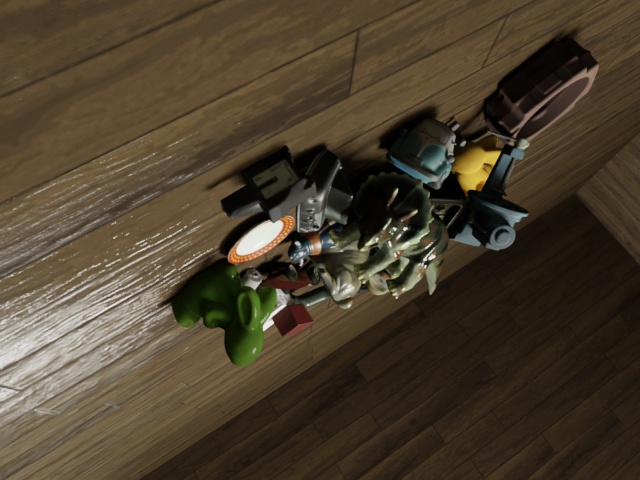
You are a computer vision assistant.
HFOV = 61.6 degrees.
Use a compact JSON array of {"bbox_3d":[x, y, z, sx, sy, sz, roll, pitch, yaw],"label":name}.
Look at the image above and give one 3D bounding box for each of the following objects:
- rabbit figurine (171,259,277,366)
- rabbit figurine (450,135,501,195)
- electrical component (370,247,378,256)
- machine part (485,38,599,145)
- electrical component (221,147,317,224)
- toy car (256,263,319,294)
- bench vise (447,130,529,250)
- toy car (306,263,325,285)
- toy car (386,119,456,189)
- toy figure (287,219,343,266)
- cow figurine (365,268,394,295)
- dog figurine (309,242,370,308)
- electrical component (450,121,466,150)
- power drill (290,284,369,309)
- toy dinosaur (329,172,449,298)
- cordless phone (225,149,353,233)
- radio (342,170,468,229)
[{"bbox_3d":[-0.145,0.129,0.937,0.159,0.170,0.121,-41,162,22],"label":"rabbit figurine"},{"bbox_3d":[0.340,-0.158,1.185,0.162,0.122,0.173,-32,145,12],"label":"rabbit figurine"},{"bbox_3d":[0.149,0.020,1.296,0.058,0.115,0.134,-20,162,-32],"label":"electrical component"},{"bbox_3d":[0.430,-0.282,1.059,0.201,0.087,0.201,-39,161,11],"label":"machine part"},{"bbox_3d":[-0.071,-0.063,0.722,0.119,0.075,0.047,-36,163,-9],"label":"electrical component"},{"bbox_3d":[-0.071,0.080,1.151,0.089,0.053,0.202,-20,167,17],"label":"toy car"},{"bbox_3d":[0.344,-0.091,1.067,0.224,0.129,0.240,-76,-176,-72],"label":"bench vise"},{"bbox_3d":[0.040,0.046,1.249,0.202,0.056,0.073,-34,171,22],"label":"toy car"},{"bbox_3d":[0.190,-0.154,0.931,0.103,0.109,0.161,-60,165,17],"label":"toy car"},{"bbox_3d":[-0.001,-0.001,1.048,0.154,0.064,0.058,-24,-169,-25],"label":"toy figure"},{"bbox_3d":[0.167,0.039,1.167,0.195,0.085,0.127,-48,179,-18],"label":"cow figurine"},{"bbox_3d":[0.084,0.032,1.124,0.191,0.172,0.121,-26,174,-4],"label":"dog figurine"},{"bbox_3d":[0.237,-0.178,1.043,0.102,0.045,0.078,-39,164,13],"label":"electrical component"},{"bbox_3d":[0.024,0.127,1.329,0.207,0.086,0.232,-29,-173,-13],"label":"power drill"},{"bbox_3d":[0.162,0.000,0.963,0.192,0.131,0.404,-39,147,24],"label":"toy dinosaur"},{"bbox_3d":[-0.050,-0.053,0.818,0.184,0.089,0.146,-20,161,-11],"label":"cordless phone"},{"bbox_3d":[0.161,-0.066,1.034,0.229,0.073,0.131,-1,146,-27],"label":"radio"}]
